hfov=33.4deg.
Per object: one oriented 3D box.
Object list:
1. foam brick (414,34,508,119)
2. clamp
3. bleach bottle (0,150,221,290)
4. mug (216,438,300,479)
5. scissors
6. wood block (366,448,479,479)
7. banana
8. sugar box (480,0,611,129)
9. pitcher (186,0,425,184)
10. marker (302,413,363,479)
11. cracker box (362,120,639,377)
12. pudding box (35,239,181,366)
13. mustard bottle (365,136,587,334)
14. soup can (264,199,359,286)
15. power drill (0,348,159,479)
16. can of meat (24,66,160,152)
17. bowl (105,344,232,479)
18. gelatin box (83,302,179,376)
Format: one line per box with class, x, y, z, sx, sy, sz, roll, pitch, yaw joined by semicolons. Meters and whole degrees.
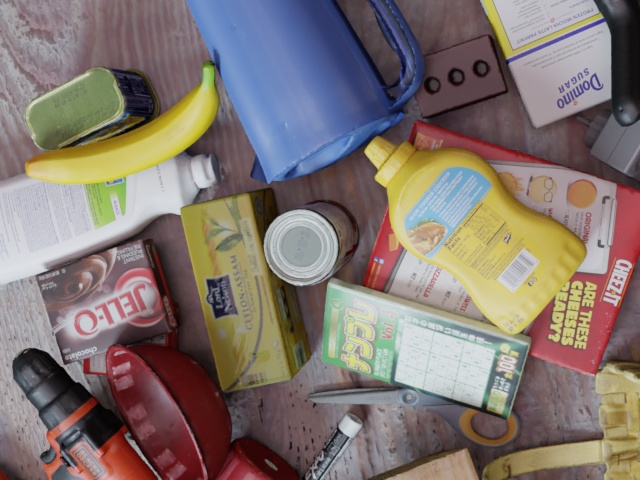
foam brick;0.121;-0.142;0.933;0.078;0.051;0.053;-18;92;12
clamp;0.267;-0.181;0.881;0.036;0.164;0.210;-28;67;42
bleach bottle;-0.213;-0.028;1.006;0.251;0.068;0.102;-14;92;10
mug;-0.068;0.241;0.979;0.093;0.117;0.081;35;96;-12
scissors;0.096;0.161;0.986;0.202;0.016;0.096;-18;92;13
wood block;0.111;0.296;0.927;0.090;0.091;0.206;-17;81;-18
banana;-0.162;-0.091;0.940;0.198;0.037;0.069;-28;127;11
sugar box;0.194;-0.193;0.917;0.093;0.048;0.176;-21;94;10
pitcher;-0.029;-0.183;0.922;0.149;0.145;0.243;-26;87;-19
marker;0.000;0.216;1.009;0.020;0.020;0.121;35;101;6
cracker box;0.161;0.004;0.930;0.214;0.072;0.164;18;100;8
pudding box;-0.196;0.057;0.992;0.113;0.039;0.090;-18;89;12
mustard bottle;0.115;-0.018;0.868;0.191;0.058;0.096;40;104;3
soup can;-0.006;0.001;0.946;0.068;0.102;0.068;1;96;11
power drill;-0.265;0.212;1.015;0.188;0.057;0.184;-39;90;28
can of meat;-0.210;-0.119;0.985;0.102;0.084;0.057;-25;90;13
bowl;-0.127;0.153;0.958;0.055;0.162;0.162;-29;89;-29
gelatin box;-0.181;0.094;1.028;0.089;0.030;0.073;3;94;11
